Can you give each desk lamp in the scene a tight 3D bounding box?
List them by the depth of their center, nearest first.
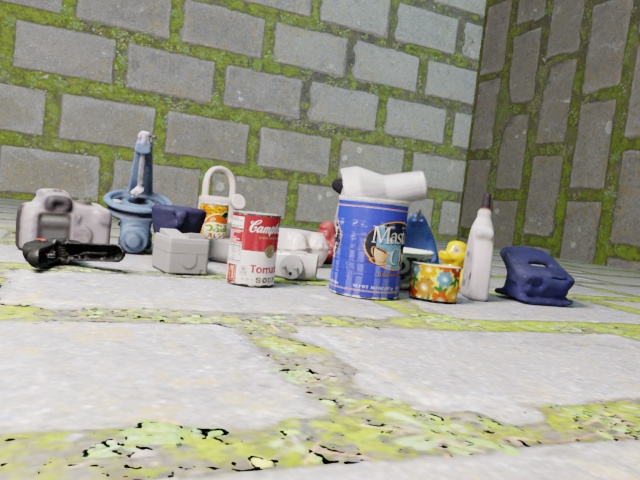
[{"bbox_3d":[0.130,-0.037,1.140,0.203,0.213,0.118,6,3,1],"label":"desk lamp"}]

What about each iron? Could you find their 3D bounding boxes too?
[{"bbox_3d":[0.220,-0.002,1.337,0.118,0.141,0.258,7,3,7],"label":"iron"}]

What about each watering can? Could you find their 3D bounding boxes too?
[{"bbox_3d":[-0.245,-0.085,1.414,0.172,0.194,0.101,8,4,26],"label":"watering can"}]

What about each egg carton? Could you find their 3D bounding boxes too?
[{"bbox_3d":[-0.056,0.013,1.161,0.107,0.069,0.149,4,4,-37],"label":"egg carton"}]

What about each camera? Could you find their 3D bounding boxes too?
[{"bbox_3d":[-0.443,-0.036,0.970,0.144,0.101,0.136,4,4,-40],"label":"camera"}]

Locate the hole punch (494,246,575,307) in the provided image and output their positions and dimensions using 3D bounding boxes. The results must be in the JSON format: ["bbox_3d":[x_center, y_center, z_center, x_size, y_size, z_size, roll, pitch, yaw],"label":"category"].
[{"bbox_3d":[0.367,0.060,0.972,0.109,0.091,0.101,5,3,-17],"label":"hole punch"}]

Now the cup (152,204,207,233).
[{"bbox_3d":[-0.240,-0.010,0.966,0.092,0.095,0.117,5,3,-18],"label":"cup"}]

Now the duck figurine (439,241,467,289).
[{"bbox_3d":[0.256,0.045,1.066,0.105,0.086,0.077,4,4,-34],"label":"duck figurine"}]

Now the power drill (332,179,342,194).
[{"bbox_3d":[0.112,-0.061,1.585,0.228,0.208,0.076,9,4,40],"label":"power drill"}]

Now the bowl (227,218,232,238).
[{"bbox_3d":[-0.241,-0.014,1.238,0.167,0.075,0.167,6,3,0],"label":"bowl"}]

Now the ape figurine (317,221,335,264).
[{"bbox_3d":[0.011,0.004,1.251,0.076,0.092,0.077,4,4,-31],"label":"ape figurine"}]

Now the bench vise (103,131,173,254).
[{"bbox_3d":[-0.351,-0.091,1.079,0.122,0.220,0.206,4,4,-34],"label":"bench vise"}]

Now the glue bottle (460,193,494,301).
[{"bbox_3d":[0.261,0.009,0.929,0.037,0.173,0.078,6,3,2],"label":"glue bottle"}]

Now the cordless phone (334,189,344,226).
[{"bbox_3d":[0.085,-0.037,1.302,0.147,0.185,0.094,9,4,42],"label":"cordless phone"}]
